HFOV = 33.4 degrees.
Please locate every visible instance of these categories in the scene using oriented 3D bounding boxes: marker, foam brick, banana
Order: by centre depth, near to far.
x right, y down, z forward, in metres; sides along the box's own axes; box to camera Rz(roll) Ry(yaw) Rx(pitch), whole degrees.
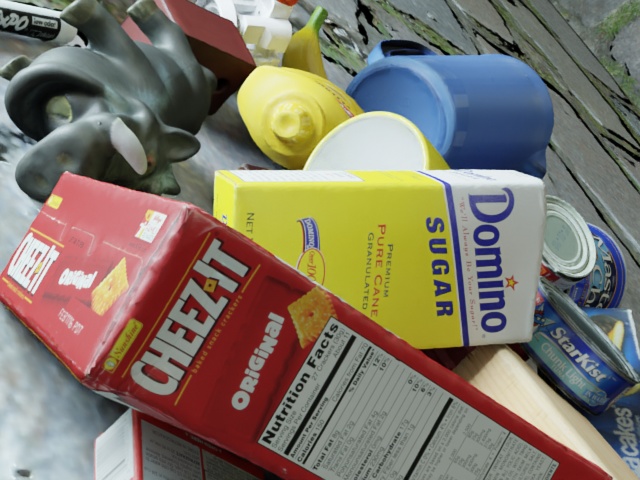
[{"bbox_3d":[-0.185,-0.129,0.608,0.020,0.020,0.120,54,23,16],"label":"marker"},{"bbox_3d":[-0.092,-0.128,0.728,0.078,0.053,0.051,15,38,-50],"label":"foam brick"},{"bbox_3d":[0.021,-0.096,0.858,0.198,0.069,0.037,59,6,10],"label":"banana"}]

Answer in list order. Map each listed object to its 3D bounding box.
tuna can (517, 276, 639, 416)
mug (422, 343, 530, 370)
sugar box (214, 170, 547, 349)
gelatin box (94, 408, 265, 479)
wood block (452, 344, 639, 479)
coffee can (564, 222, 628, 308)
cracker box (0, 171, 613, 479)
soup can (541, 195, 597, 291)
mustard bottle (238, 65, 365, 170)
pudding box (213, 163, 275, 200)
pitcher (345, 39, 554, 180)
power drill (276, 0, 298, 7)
[{"bbox_3d":[0.151,0.064,0.644,0.086,0.034,0.086,42,13,-13],"label":"tuna can"},{"bbox_3d":[0.101,0.057,0.735,0.081,0.093,0.117,55,-13,7],"label":"mug"},{"bbox_3d":[0.032,0.011,0.562,0.176,0.093,0.048,-2,14,-18],"label":"sugar box"},{"bbox_3d":[-0.052,0.118,0.419,0.073,0.030,0.089,34,26,-32],"label":"gelatin box"},{"bbox_3d":[0.111,0.138,0.523,0.090,0.091,0.206,42,7,-16],"label":"wood block"},{"bbox_3d":[0.187,0.029,0.897,0.140,0.103,0.103,8,44,-57],"label":"coffee can"},{"bbox_3d":[-0.014,0.060,0.439,0.213,0.072,0.164,34,-9,-26],"label":"cracker box"},{"bbox_3d":[0.143,0.019,0.783,0.068,0.102,0.068,18,55,-29],"label":"soup can"},{"bbox_3d":[-0.010,-0.082,0.737,0.096,0.058,0.191,40,10,0],"label":"mustard bottle"},{"bbox_3d":[-0.004,0.001,0.685,0.113,0.039,0.090,10,42,-55],"label":"pudding box"},{"bbox_3d":[0.109,-0.116,0.979,0.242,0.149,0.145,-11,103,-61],"label":"pitcher"},{"bbox_3d":[-0.099,-0.214,0.751,0.187,0.057,0.184,14,28,3],"label":"power drill"}]
